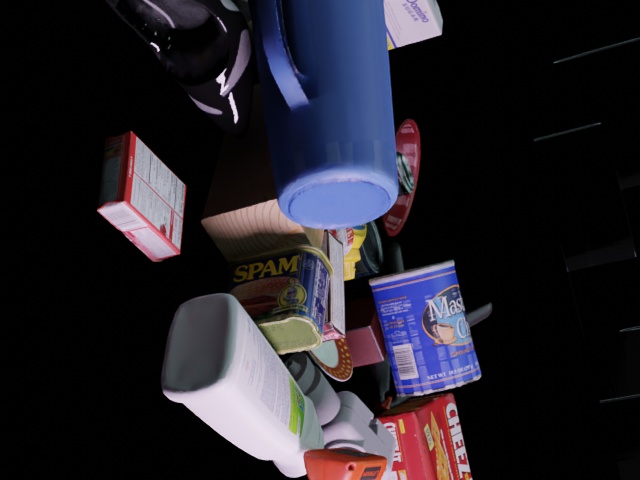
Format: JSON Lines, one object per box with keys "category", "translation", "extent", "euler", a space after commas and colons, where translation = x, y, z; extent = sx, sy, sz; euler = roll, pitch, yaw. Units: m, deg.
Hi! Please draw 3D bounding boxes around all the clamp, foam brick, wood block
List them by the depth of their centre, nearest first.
{"category": "wood block", "translation": [-0.045, -0.070, 1.086], "extent": [0.206, 0.091, 0.090], "euler": [-82, 151, -45]}
{"category": "foam brick", "translation": [0.052, 0.109, 1.285], "extent": [0.078, 0.051, 0.053], "euler": [-62, 133, -60]}
{"category": "clamp", "translation": [0.111, 0.117, 1.355], "extent": [0.164, 0.036, 0.209], "euler": [38, 67, -8]}

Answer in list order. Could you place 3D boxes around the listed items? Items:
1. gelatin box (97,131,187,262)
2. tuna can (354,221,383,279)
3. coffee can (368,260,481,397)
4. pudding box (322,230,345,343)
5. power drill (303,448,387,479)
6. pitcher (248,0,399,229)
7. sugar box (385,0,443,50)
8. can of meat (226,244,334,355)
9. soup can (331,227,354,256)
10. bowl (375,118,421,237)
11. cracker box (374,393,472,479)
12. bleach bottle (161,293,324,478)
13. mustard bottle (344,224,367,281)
{"category": "gelatin box", "translation": [-0.147, -0.035, 0.886], "extent": [0.089, 0.030, 0.073], "euler": [50, 32, -50]}
{"category": "tuna can", "translation": [0.051, 0.005, 1.371], "extent": [0.086, 0.034, 0.086], "euler": [-14, 90, -70]}
{"category": "coffee can", "translation": [0.123, 0.102, 1.247], "extent": [0.102, 0.103, 0.140], "euler": [-8, 84, -69]}
{"category": "pudding box", "translation": [-0.022, 0.053, 1.070], "extent": [0.039, 0.090, 0.113], "euler": [47, 35, -51]}
{"category": "power drill", "translation": [0.005, 0.289, 0.981], "extent": [0.184, 0.057, 0.187], "euler": [19, 80, -67]}
{"category": "pitcher", "translation": [0.000, -0.141, 0.977], "extent": [0.145, 0.149, 0.243], "euler": [124, -35, -57]}
{"category": "sugar box", "translation": [0.061, -0.287, 1.373], "extent": [0.048, 0.176, 0.093], "euler": [-81, 150, -45]}
{"category": "can of meat", "translation": [-0.042, 0.059, 1.000], "extent": [0.057, 0.102, 0.084], "euler": [57, 30, -44]}
{"category": "soup can", "translation": [-0.008, 0.001, 1.171], "extent": [0.102, 0.069, 0.068], "euler": [-29, 104, -69]}
{"category": "bowl", "translation": [0.087, -0.088, 1.450], "extent": [0.162, 0.055, 0.162], "euler": [11, 90, -70]}
{"category": "cracker box", "translation": [0.134, 0.289, 1.356], "extent": [0.213, 0.072, 0.164], "euler": [4, 75, -69]}
{"category": "bleach bottle", "translation": [-0.054, 0.154, 0.967], "extent": [0.250, 0.068, 0.102], "euler": [57, 29, -47]}
{"category": "mustard bottle", "translation": [0.015, -0.046, 1.273], "extent": [0.096, 0.058, 0.191], "euler": [4, 74, -59]}
